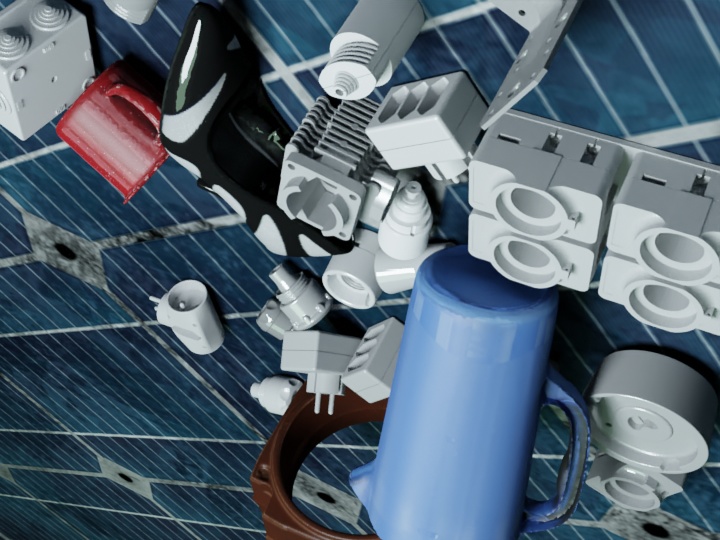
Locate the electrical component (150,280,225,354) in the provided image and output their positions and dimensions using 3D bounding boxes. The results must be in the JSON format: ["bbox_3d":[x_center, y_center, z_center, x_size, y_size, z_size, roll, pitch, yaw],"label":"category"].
[{"bbox_3d":[-0.190,0.046,1.148,0.079,0.043,0.077,17,147,22],"label":"electrical component"}]

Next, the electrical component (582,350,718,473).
[{"bbox_3d":[0.234,0.108,0.867,0.108,0.060,0.108,22,148,14],"label":"electrical component"}]

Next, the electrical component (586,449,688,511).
[{"bbox_3d":[0.249,0.177,0.960,0.050,0.055,0.089,33,149,-6],"label":"electrical component"}]

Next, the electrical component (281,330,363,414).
[{"bbox_3d":[-0.031,0.100,1.034,0.047,0.075,0.083,-3,169,42],"label":"electrical component"}]

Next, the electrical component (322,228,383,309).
[{"bbox_3d":[0.000,0.000,0.918,0.055,0.047,0.055,21,148,14],"label":"electrical component"}]

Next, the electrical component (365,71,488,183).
[{"bbox_3d":[0.056,-0.088,0.741,0.066,0.047,0.076,-4,135,44],"label":"electrical component"}]

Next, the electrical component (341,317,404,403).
[{"bbox_3d":[0.035,0.096,1.011,0.077,0.065,0.047,39,148,-15],"label":"electrical component"}]

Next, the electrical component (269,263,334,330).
[{"bbox_3d":[-0.059,0.022,1.004,0.062,0.048,0.048,49,145,-15],"label":"electrical component"}]

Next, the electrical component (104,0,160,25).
[{"bbox_3d":[-0.157,-0.205,0.752,0.043,0.043,0.081,36,149,-10],"label":"electrical component"}]

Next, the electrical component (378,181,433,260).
[{"bbox_3d":[0.037,-0.041,0.834,0.040,0.040,0.078,24,149,10],"label":"electrical component"}]

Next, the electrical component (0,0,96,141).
[{"bbox_3d":[-0.257,-0.162,0.848,0.048,0.099,0.099,36,151,15],"label":"electrical component"}]

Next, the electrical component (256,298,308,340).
[{"bbox_3d":[-0.071,0.055,1.072,0.061,0.035,0.035,33,149,-9],"label":"electrical component"}]

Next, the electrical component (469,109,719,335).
[{"bbox_3d":[0.168,-0.029,0.722,0.186,0.060,0.105,19,148,18],"label":"electrical component"}]

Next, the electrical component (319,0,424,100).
[{"bbox_3d":[0.005,-0.138,0.677,0.043,0.081,0.043,21,148,14],"label":"electrical component"}]

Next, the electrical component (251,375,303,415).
[{"bbox_3d":[-0.094,0.139,1.206,0.062,0.043,0.043,7,143,35],"label":"electrical component"}]

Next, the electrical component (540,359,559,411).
[{"bbox_3d":[0.141,0.093,0.931,0.047,0.055,0.055,25,149,0],"label":"electrical component"}]

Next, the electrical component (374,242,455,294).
[{"bbox_3d":[0.050,-0.004,0.878,0.065,0.044,0.044,-3,136,36],"label":"electrical component"}]
